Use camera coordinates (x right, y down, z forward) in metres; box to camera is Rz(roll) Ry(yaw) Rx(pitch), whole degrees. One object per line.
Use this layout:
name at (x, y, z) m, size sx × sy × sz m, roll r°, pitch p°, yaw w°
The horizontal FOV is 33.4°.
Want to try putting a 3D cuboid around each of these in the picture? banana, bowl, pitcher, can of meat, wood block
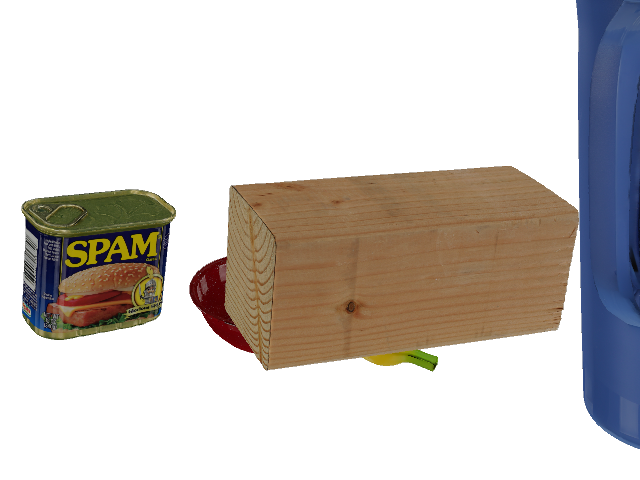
banana at (0.042, 0.047, 0.900) m, size 0.069 × 0.037 × 0.198 m, roll 10°, pitch 32°, yaw -17°
bowl at (-0.058, 0.073, 1.130) m, size 0.162 × 0.055 × 0.162 m, roll 3°, pitch 28°, yaw -2°
pitcher at (0.184, -0.014, 0.529) m, size 0.149 × 0.243 × 0.145 m, roll -4°, pitch 19°, yaw -4°
can of meat at (-0.156, 0.016, 0.742) m, size 0.101 × 0.084 × 0.058 m, roll -8°, pitch 28°, yaw -36°
wood block at (0.051, 0.013, 0.692) m, size 0.205 × 0.091 × 0.090 m, roll -5°, pitch 26°, yaw -21°
